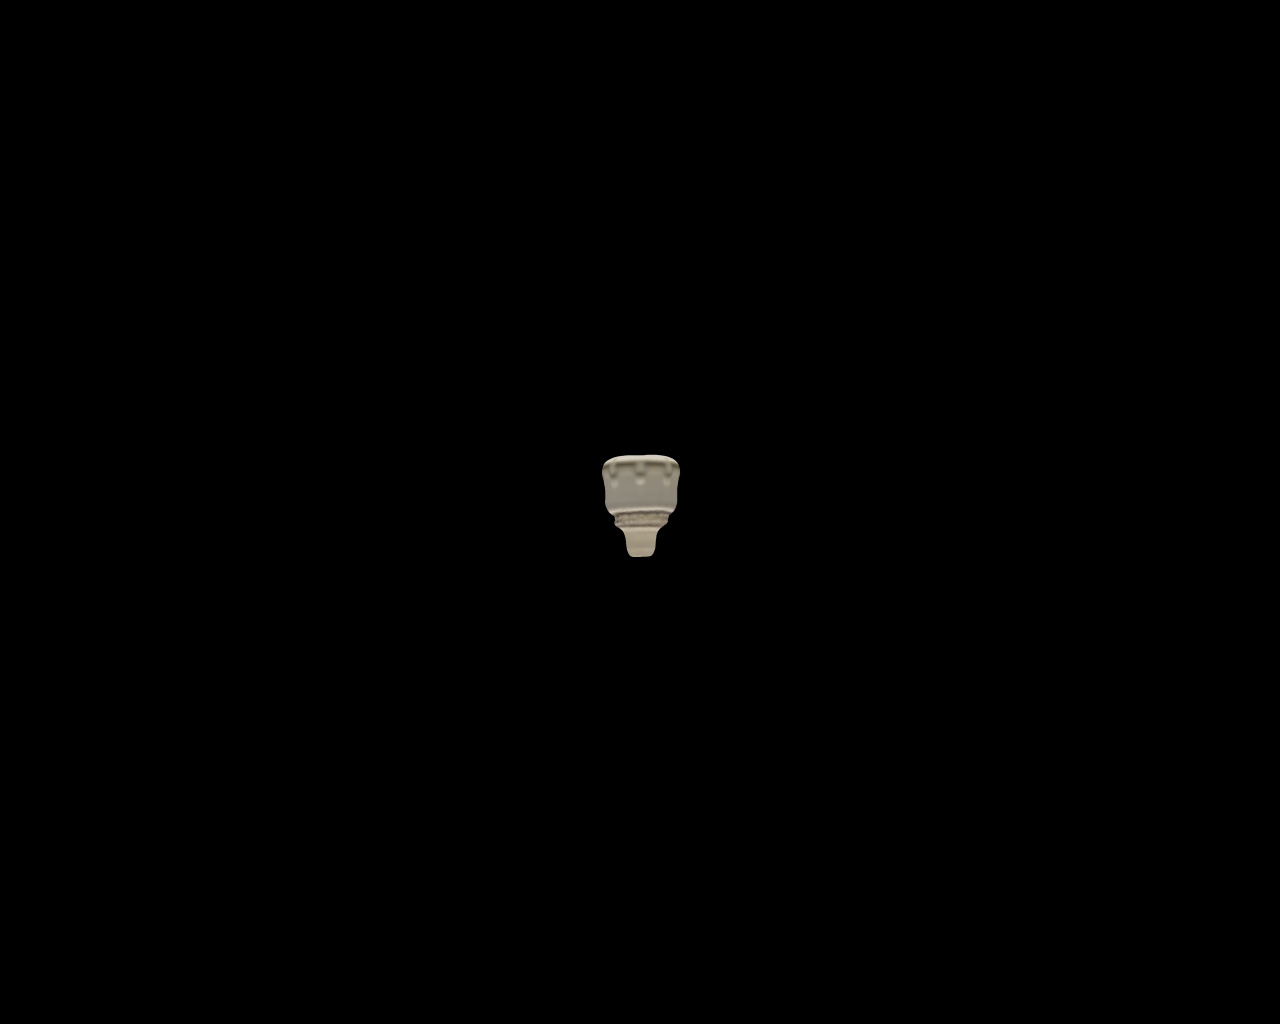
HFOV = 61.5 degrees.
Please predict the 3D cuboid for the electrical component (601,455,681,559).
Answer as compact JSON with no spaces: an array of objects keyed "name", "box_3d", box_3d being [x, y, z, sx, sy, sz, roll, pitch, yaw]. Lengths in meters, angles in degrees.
[{"name":"electrical component","box_3d":[0.001,-0.003,0.650,0.048,0.062,0.048,0,-5,0]}]
